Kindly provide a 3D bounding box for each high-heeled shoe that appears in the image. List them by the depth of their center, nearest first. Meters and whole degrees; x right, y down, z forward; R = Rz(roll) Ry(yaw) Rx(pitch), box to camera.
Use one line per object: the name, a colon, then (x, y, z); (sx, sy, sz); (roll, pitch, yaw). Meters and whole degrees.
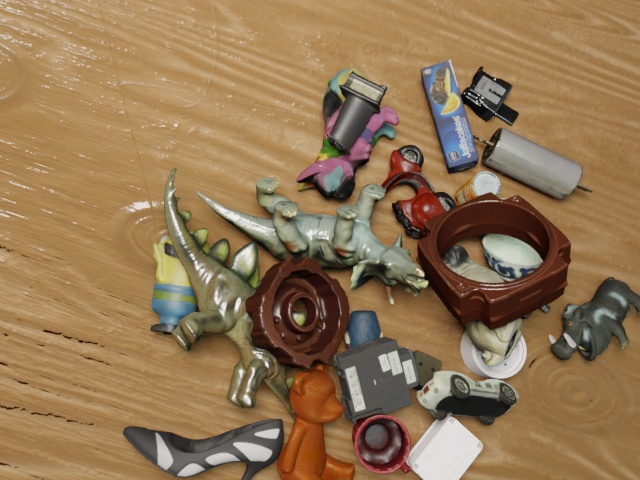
high-heeled shoe: (-0.187, 0.321, 0.893); (0.249, 0.086, 0.145); (28, 77, -4)

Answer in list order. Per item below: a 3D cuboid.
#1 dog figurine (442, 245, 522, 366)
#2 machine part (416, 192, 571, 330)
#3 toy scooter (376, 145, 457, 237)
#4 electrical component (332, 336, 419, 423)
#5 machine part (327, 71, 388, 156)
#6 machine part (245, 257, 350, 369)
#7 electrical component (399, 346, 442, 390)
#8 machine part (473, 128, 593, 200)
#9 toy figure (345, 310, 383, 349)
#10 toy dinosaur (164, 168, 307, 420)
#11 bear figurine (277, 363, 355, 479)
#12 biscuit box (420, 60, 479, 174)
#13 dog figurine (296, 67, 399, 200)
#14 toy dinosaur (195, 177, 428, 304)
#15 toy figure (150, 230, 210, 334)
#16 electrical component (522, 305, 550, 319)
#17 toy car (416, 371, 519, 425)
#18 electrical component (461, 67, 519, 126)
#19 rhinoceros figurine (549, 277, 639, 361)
dog figurine: (0.256, 0.107, 0.929); (0.191, 0.121, 0.172); (20, 57, 30)
machine part: (0.272, 0.026, 0.856); (0.201, 0.087, 0.202); (-24, 45, -6)
toy scooter: (0.159, -0.075, 0.986); (0.135, 0.075, 0.184); (-29, 81, -9)
electrical component: (0.095, 0.225, 0.888); (0.134, 0.058, 0.114); (-12, 91, -15)
machine part: (0.056, -0.214, 0.914); (0.084, 0.039, 0.139); (24, 83, -4)
machine part: (-0.034, 0.118, 0.869); (0.179, 0.056, 0.179); (10, 72, -36)
electrical component: (0.175, 0.242, 0.953); (0.102, 0.045, 0.078); (20, 51, -3)
machine part: (0.398, -0.144, 1.015); (0.243, 0.079, 0.079); (24, 80, 1)
toy figure: (0.079, 0.201, 0.942); (0.064, 0.057, 0.154); (-3, 84, 25)
toy dinosaur: (-0.146, 0.110, 0.887); (0.198, 0.105, 0.470); (-43, 108, -33)
bear figurine: (0.002, 0.306, 0.872); (0.132, 0.120, 0.195); (19, 98, 23)
biscuit box: (0.245, -0.231, 1.018); (0.059, 0.063, 0.202); (-16, 82, 10)
dog figurine: (0.028, -0.182, 0.979); (0.219, 0.108, 0.191); (-40, 87, -7)
toy dinosaur: (-0.009, -0.001, 0.934); (0.405, 0.191, 0.131); (9, 36, 13)
toy figure: (-0.240, 0.072, 0.927); (0.089, 0.082, 0.180); (4, 79, 1)
electrical component: (0.380, 0.114, 0.998); (0.094, 0.021, 0.063); (38, 80, 1)
toy car: (0.254, 0.266, 0.910); (0.201, 0.056, 0.073); (16, 122, -30)
electrical component: (0.337, -0.271, 1.046); (0.119, 0.047, 0.075); (37, 81, 4)
rhinoceros figurine: (0.502, 0.149, 0.976); (0.190, 0.073, 0.112); (-43, 88, -10)
